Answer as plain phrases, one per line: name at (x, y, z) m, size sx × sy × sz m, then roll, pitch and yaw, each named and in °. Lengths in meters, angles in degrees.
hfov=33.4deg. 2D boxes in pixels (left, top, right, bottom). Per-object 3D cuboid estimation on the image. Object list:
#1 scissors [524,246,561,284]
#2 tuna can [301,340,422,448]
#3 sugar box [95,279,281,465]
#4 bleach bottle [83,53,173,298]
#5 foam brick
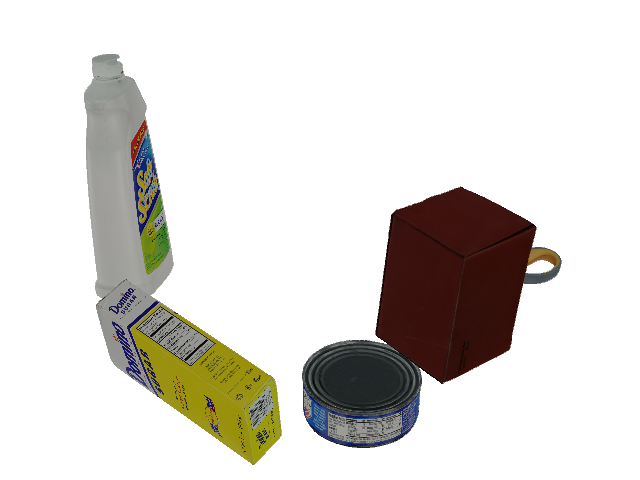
scissors at (0.158, 0.023, 1.095) m, size 0.201 × 0.016 × 0.096 m, roll -7°, pitch 41°, yaw -28°
tuna can at (0.029, 0.110, 0.769) m, size 0.086 × 0.034 × 0.086 m, roll 0°, pitch 30°, yaw 0°
sugar box at (-0.116, 0.114, 0.931) m, size 0.176 × 0.093 × 0.048 m, roll 27°, pitch 54°, yaw 25°
bleach bottle at (-0.211, -0.068, 1.124) m, size 0.068 × 0.251 × 0.102 m, roll 3°, pitch 26°, yaw 16°
foam brick at (0.066, 0.021, 0.535) m, size 0.052 × 0.078 × 0.051 m, roll -20°, pitch 40°, yaw -35°
